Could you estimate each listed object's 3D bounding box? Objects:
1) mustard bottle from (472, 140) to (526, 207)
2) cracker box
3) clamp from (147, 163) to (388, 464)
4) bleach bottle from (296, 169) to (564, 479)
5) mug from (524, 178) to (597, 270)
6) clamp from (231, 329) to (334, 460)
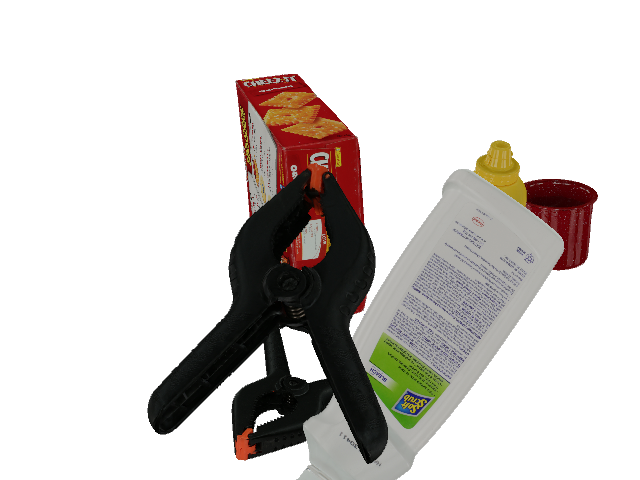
[{"bbox_3d":[0.164,-0.011,1.043,0.058,0.192,0.096,-4,36,-8],"label":"mustard bottle"},{"bbox_3d":[-0.019,-0.046,0.972,0.072,0.164,0.214,-9,25,-11],"label":"cracker box"},{"bbox_3d":[-0.006,0.038,0.558,0.120,0.171,0.039,16,-28,10],"label":"clamp"},{"bbox_3d":[0.062,0.076,0.752,0.102,0.250,0.068,37,-11,10],"label":"bleach bottle"},{"bbox_3d":[0.279,-0.021,1.243,0.093,0.081,0.117,20,33,40],"label":"mug"},{"bbox_3d":[-0.018,0.160,1.091,0.165,0.036,0.209,12,28,18],"label":"clamp"}]
